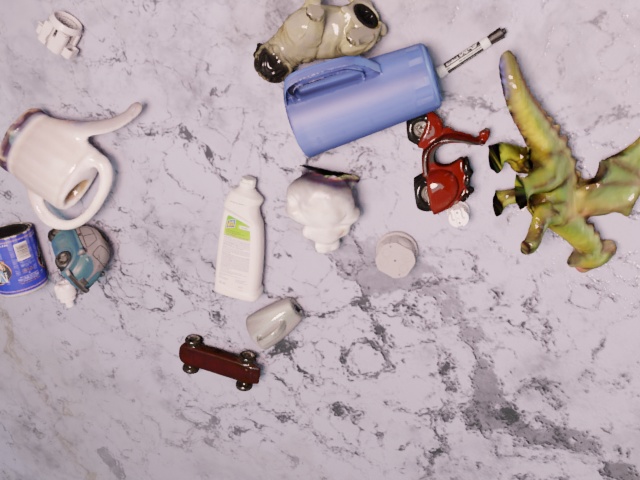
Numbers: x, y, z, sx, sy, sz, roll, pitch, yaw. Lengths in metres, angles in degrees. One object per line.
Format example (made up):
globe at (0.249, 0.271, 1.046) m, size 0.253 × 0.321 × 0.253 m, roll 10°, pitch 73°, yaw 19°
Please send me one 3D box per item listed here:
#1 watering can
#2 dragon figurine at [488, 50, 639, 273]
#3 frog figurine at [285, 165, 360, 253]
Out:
watering can at (-0.499, -0.179, 1.020) m, size 0.224 × 0.105 × 0.343 m, roll 36°, pitch 111°, yaw -3°
dragon figurine at (0.418, -0.116, 0.846) m, size 0.243 × 0.124 × 0.403 m, roll -10°, pitch 112°, yaw -1°
frog figurine at (0.003, -0.048, 0.946) m, size 0.137 × 0.124 × 0.158 m, roll 6°, pitch 104°, yaw -10°
